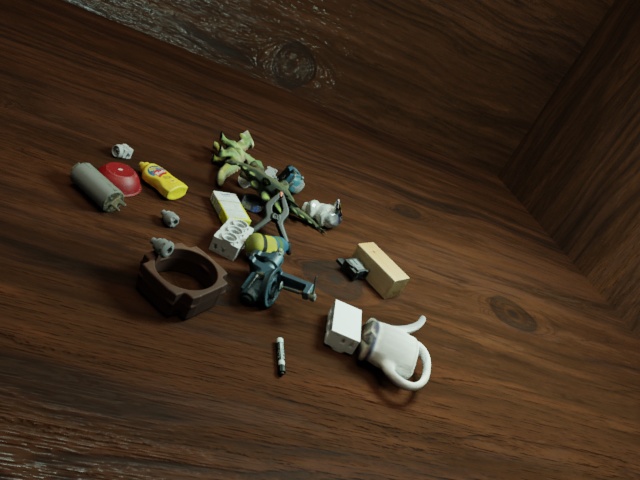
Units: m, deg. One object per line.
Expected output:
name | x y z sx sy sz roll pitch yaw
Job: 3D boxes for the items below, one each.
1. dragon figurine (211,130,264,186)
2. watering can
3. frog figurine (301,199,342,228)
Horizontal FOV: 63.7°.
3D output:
dragon figurine | -0.328 -0.327 2.153 0.241 0.120 0.420 19 42 -29
watering can | 0.226 0.304 1.539 0.224 0.102 0.354 25 29 -2
frog figurine | 0.006 -0.105 2.081 0.159 0.120 0.141 -9 37 8
